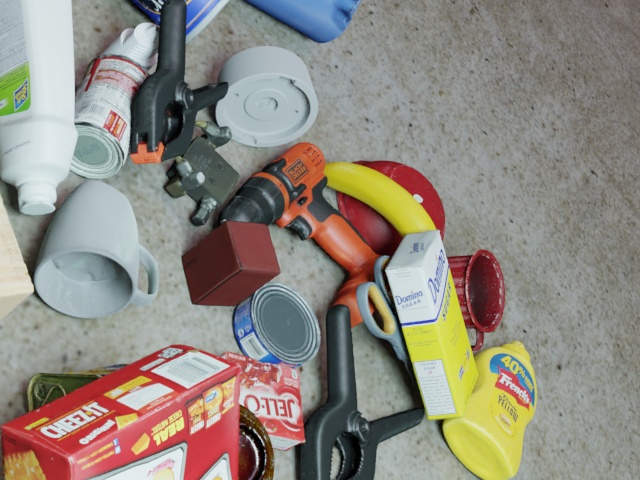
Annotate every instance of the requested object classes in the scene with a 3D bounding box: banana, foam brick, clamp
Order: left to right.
[{"bbox_3d":[-0.139,-0.143,0.996,0.120,0.039,0.171,62,31,-32],"label":"clamp"},{"bbox_3d":[-0.084,0.023,0.998,0.051,0.078,0.053,6,59,-43],"label":"foam brick"},{"bbox_3d":[0.036,0.187,1.037,0.164,0.036,0.209,48,42,-27],"label":"clamp"},{"bbox_3d":[0.073,-0.029,1.171,0.198,0.070,0.037,50,16,18],"label":"banana"}]

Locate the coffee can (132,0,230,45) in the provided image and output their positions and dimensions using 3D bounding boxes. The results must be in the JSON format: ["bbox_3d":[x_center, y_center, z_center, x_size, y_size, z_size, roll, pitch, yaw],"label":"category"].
[{"bbox_3d":[-0.163,-0.287,1.116,0.140,0.103,0.102,42,40,-18],"label":"coffee can"}]

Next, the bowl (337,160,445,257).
[{"bbox_3d":[0.096,-0.035,1.252,0.161,0.055,0.162,27,46,-32],"label":"bowl"}]

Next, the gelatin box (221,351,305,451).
[{"bbox_3d":[-0.056,0.148,0.975,0.089,0.030,0.073,20,51,-36],"label":"gelatin box"}]

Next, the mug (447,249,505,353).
[{"bbox_3d":[0.154,0.071,1.205,0.093,0.082,0.117,-18,100,-54],"label":"mug"}]

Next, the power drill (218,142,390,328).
[{"bbox_3d":[-0.007,0.001,1.112,0.187,0.057,0.184,52,41,-7],"label":"power drill"}]

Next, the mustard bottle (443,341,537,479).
[{"bbox_3d":[0.202,0.178,1.209,0.096,0.058,0.191,47,38,-10],"label":"mustard bottle"}]

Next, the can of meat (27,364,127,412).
[{"bbox_3d":[-0.160,0.126,0.822,0.083,0.102,0.057,-4,90,-51],"label":"can of meat"}]

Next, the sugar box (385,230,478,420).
[{"bbox_3d":[0.119,0.088,1.111,0.093,0.048,0.176,-54,133,-60],"label":"sugar box"}]

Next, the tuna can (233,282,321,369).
[{"bbox_3d":[-0.042,0.086,1.032,0.086,0.034,0.086,27,46,-32],"label":"tuna can"}]

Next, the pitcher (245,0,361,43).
[{"bbox_3d":[-0.070,-0.340,1.251,0.242,0.149,0.145,21,65,-33],"label":"pitcher"}]

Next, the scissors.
[{"bbox_3d":[0.088,0.095,1.116,0.201,0.016,0.096,53,41,-43],"label":"scissors"}]

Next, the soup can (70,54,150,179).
[{"bbox_3d":[-0.198,-0.114,0.982,0.068,0.069,0.102,36,43,-23],"label":"soup can"}]

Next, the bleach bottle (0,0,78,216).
[{"bbox_3d":[-0.257,-0.138,0.927,0.068,0.103,0.251,15,59,-48],"label":"bleach bottle"}]

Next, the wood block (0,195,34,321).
[{"bbox_3d":[-0.318,0.027,0.733,0.205,0.091,0.090,-8,69,-49],"label":"wood block"}]

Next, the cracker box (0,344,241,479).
[{"bbox_3d":[-0.132,0.198,0.734,0.163,0.072,0.214,-25,124,-52],"label":"cracker box"}]
